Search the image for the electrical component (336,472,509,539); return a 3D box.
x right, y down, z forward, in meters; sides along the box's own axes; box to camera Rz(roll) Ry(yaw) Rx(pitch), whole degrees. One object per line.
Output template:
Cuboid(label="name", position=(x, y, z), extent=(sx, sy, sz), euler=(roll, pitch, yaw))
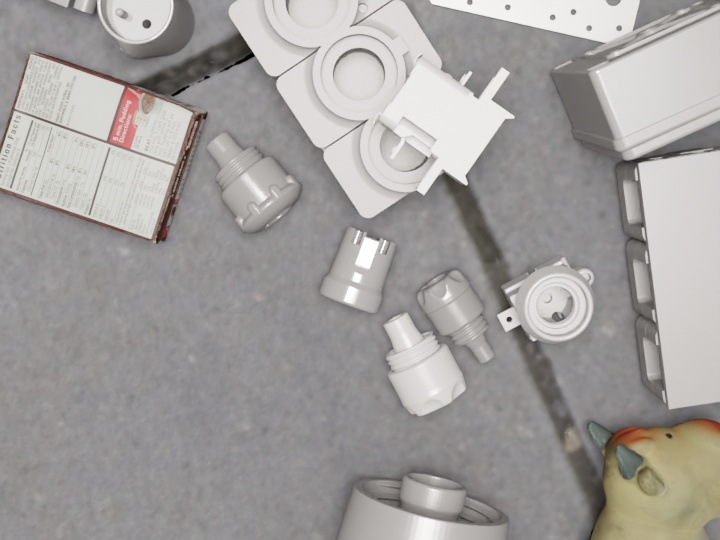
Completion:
Cuboid(label="electrical component", position=(0.040, 0.160, 0.665), extent=(0.108, 0.108, 0.060), euler=(12, 90, -1))

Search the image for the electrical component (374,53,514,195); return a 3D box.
Cuboid(label="electrical component", position=(0.046, -0.084, 0.604), extent=(0.064, 0.042, 0.081), euler=(35, 95, -2))

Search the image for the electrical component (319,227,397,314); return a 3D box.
Cuboid(label="electrical component", position=(0.000, 0.000, 0.679), extent=(0.040, 0.040, 0.046), euler=(20, 90, -2))

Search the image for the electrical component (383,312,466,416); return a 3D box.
Cuboid(label="electrical component", position=(0.037, 0.058, 0.683), extent=(0.043, 0.043, 0.062), euler=(-28, 94, 3))

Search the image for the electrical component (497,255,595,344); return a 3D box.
Cuboid(label="electrical component", position=(0.119, 0.019, 0.672), extent=(0.066, 0.055, 0.048), euler=(-28, 96, 3))

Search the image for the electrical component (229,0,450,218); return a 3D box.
Cuboid(label="electrical component", position=(-0.001, -0.117, 0.654), extent=(0.089, 0.061, 0.150), euler=(-33, 96, 3))

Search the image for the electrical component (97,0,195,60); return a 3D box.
Cuboid(label="electrical component", position=(-0.133, -0.169, 0.640), extent=(0.043, 0.077, 0.079), euler=(-21, 96, 2))

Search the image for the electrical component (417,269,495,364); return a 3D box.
Cuboid(label="electrical component", position=(0.065, 0.032, 0.685), extent=(0.035, 0.035, 0.061), euler=(-34, 97, 3))

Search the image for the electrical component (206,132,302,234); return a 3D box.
Cuboid(label="electrical component", position=(-0.070, -0.057, 0.671), extent=(0.048, 0.048, 0.062), euler=(-39, 88, 4))

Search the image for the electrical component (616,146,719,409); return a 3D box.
Cuboid(label="electrical component", position=(0.217, 0.001, 0.667), extent=(0.089, 0.061, 0.150), euler=(-9, 96, 1))

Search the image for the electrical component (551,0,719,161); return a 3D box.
Cuboid(label="electrical component", position=(0.179, -0.114, 0.629), extent=(0.109, 0.108, 0.056), euler=(-24, 101, 3))

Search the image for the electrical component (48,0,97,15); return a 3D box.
Cuboid(label="electrical component", position=(-0.185, -0.194, 0.654), extent=(0.066, 0.048, 0.055), euler=(21, 104, -3))
